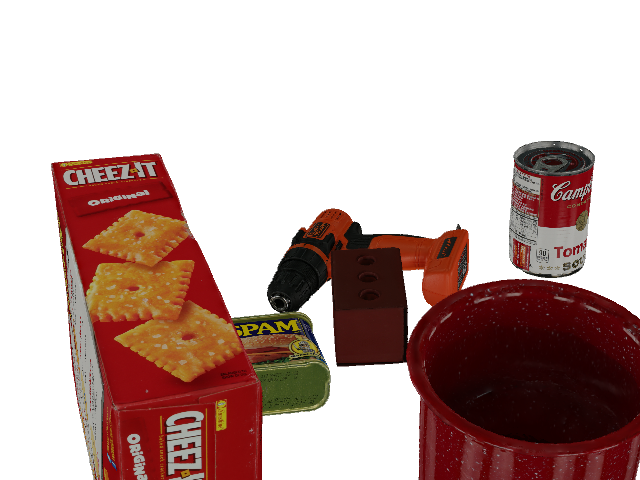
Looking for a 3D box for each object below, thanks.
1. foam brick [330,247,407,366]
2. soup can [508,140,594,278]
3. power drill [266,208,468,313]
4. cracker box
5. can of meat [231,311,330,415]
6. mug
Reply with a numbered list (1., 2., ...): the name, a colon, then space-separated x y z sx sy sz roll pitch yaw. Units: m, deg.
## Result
1. foam brick: 0.035 0.047 0.769 0.053 0.051 0.078 -4 33 0
2. soup can: 0.200 -0.027 0.929 0.068 0.102 0.068 -2 28 1
3. power drill: 0.053 0.028 1.115 0.188 0.057 0.184 8 32 18
4. cracker box: -0.089 0.074 0.561 0.072 0.164 0.214 -8 34 -16
5. can of meat: -0.047 0.111 0.953 0.102 0.057 0.084 -5 27 -13
6. mug: 0.090 0.075 0.401 0.117 0.081 0.093 5 36 10
